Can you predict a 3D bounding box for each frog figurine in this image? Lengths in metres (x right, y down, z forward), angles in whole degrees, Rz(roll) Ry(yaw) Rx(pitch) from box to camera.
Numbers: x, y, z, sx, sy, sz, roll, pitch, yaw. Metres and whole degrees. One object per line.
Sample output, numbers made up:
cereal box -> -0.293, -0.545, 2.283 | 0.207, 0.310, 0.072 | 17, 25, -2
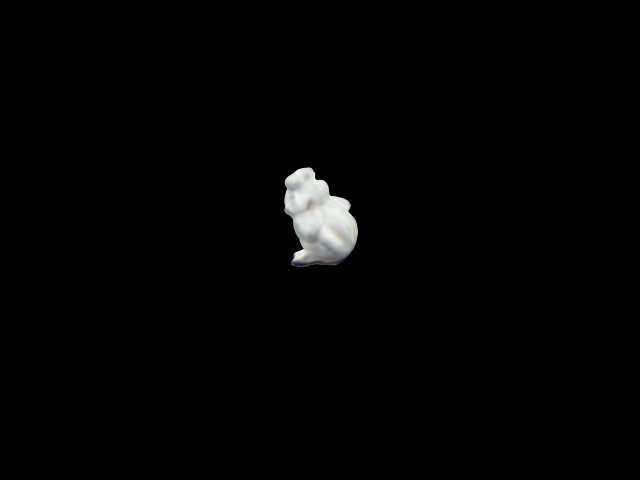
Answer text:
frog figurine -> 0.003, -0.043, 0.850 | 0.123, 0.156, 0.139 | 17, 29, 33
